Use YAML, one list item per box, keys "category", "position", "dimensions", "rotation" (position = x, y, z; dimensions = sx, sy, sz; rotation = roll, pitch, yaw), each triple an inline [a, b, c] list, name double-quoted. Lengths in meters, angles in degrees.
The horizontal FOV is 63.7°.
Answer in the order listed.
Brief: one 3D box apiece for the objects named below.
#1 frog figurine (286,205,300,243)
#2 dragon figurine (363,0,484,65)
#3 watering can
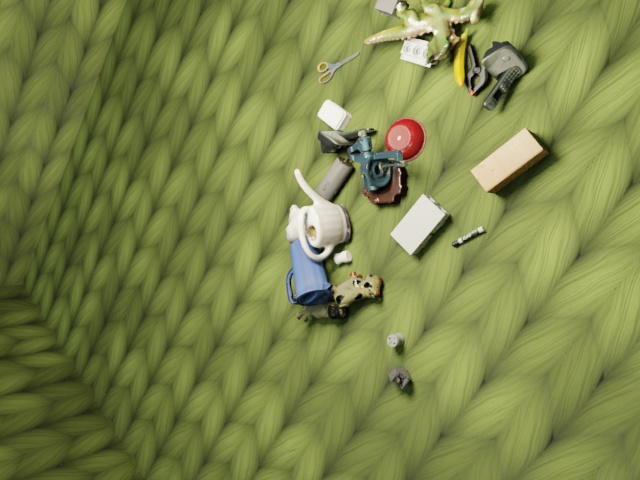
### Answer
- category: "frog figurine"
  position: [-0.086, -0.064, 2.056]
  dimensions: [0.136, 0.124, 0.160]
  rotation: [-23, 88, 52]
- category: "dragon figurine"
  position: [0.351, -0.693, 1.721]
  dimensions: [0.406, 0.121, 0.247]
  rotation: [-28, 60, 24]
- category: "watering can"
  position: [0.006, -0.097, 1.925]
  dimensions: [0.103, 0.225, 0.348]
  rotation: [-8, 89, 51]
